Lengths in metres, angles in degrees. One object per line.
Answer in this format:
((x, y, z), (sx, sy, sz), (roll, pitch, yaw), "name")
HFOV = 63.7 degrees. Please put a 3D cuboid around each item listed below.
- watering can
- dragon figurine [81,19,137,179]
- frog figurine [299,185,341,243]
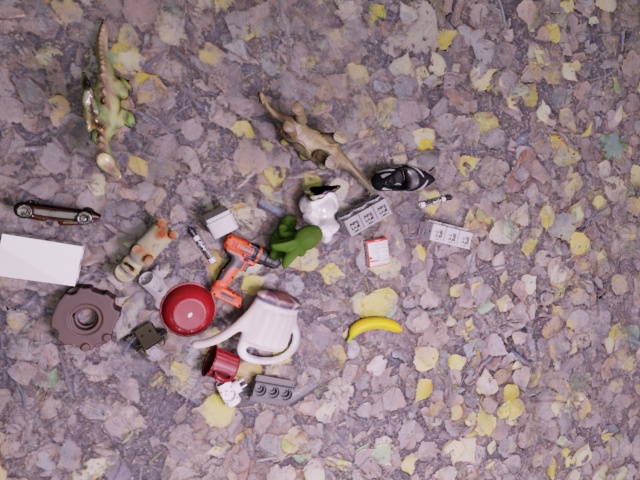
((-0.183, 0.246, 1.483), (0.345, 0.105, 0.224), (20, 89, -38), "watering can")
((-0.537, -0.356, 1.272), (0.122, 0.244, 0.407), (-7, 100, -12), "dragon figurine")
((0.005, -0.077, 1.535), (0.140, 0.123, 0.156), (-41, 131, -52), "frog figurine")
